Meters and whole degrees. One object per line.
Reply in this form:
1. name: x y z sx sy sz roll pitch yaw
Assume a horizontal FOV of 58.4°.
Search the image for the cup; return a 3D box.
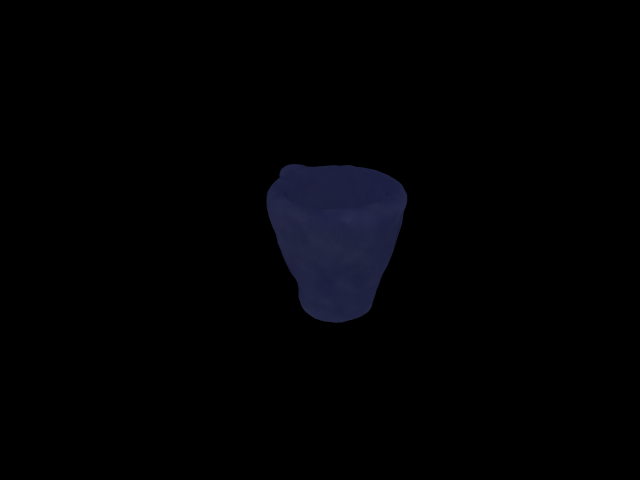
1. cup: 0.004 0.001 0.400 0.092 0.095 0.117 -15 30 -28
